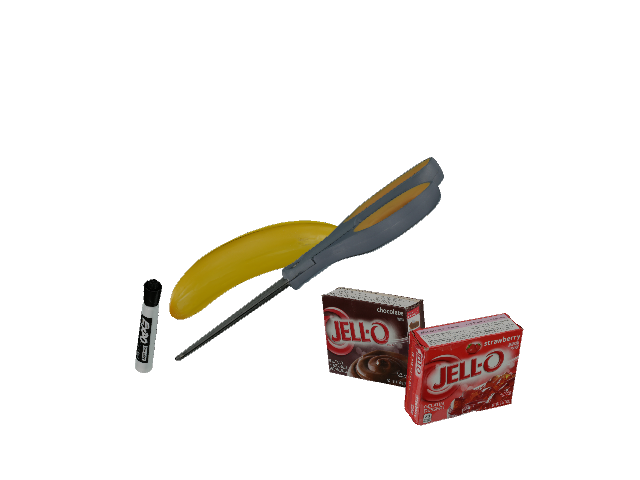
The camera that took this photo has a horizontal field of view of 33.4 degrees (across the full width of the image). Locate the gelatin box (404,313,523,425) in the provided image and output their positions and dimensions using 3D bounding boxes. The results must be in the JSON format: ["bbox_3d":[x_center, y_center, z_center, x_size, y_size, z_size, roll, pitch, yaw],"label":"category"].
[{"bbox_3d":[0.112,0.101,0.842,0.089,0.073,0.030,-9,30,-21],"label":"gelatin box"}]

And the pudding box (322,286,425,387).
[{"bbox_3d":[0.058,0.101,1.132,0.114,0.090,0.039,5,20,36],"label":"pudding box"}]

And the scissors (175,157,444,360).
[{"bbox_3d":[-0.002,0.016,0.635,0.201,0.016,0.096,-39,11,-7],"label":"scissors"}]

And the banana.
[{"bbox_3d":[-0.057,0.023,0.907,0.198,0.037,0.069,-18,-47,20],"label":"banana"}]

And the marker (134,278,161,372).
[{"bbox_3d":[-0.181,0.090,1.123,0.020,0.121,0.020,9,35,-6],"label":"marker"}]
